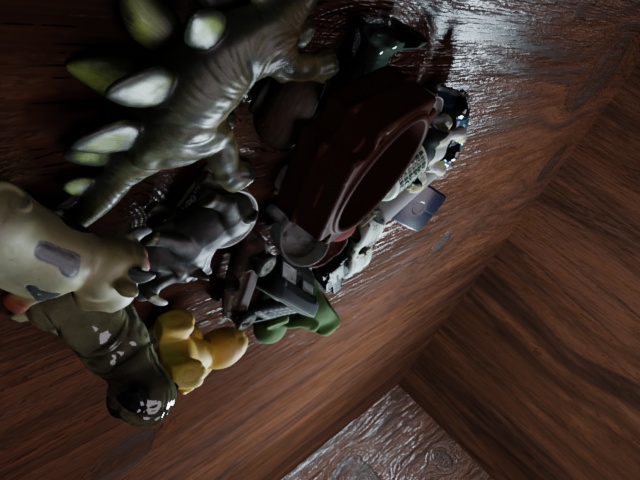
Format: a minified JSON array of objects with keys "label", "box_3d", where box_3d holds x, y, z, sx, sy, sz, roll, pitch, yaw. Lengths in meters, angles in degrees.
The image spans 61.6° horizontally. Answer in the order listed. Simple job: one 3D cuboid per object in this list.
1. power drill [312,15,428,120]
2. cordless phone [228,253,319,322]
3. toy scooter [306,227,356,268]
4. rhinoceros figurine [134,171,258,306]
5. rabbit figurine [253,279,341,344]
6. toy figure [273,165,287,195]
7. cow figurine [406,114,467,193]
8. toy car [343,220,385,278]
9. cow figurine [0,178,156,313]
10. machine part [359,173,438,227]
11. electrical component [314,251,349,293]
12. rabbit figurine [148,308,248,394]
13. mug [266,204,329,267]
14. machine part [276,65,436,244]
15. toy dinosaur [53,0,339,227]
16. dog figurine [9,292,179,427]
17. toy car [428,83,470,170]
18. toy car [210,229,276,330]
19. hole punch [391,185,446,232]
[{"label":"power drill","box_3d":[0.067,-0.213,0.779,0.232,0.086,0.207,-21,153,-49]},{"label":"cordless phone","box_3d":[-0.109,0.102,0.954,0.184,0.089,0.146,-19,148,24]},{"label":"toy scooter","box_3d":[-0.002,-0.003,0.992,0.135,0.075,0.183,-22,151,-43]},{"label":"rhinoceros figurine","box_3d":[-0.166,0.002,0.664,0.190,0.073,0.112,-38,134,7]},{"label":"rabbit figurine","box_3d":[-0.063,0.158,1.097,0.170,0.121,0.159,-33,154,3]},{"label":"toy figure","box_3d":[0.005,-0.084,0.850,0.180,0.089,0.082,-1,121,-57]},{"label":"cow figurine","box_3d":[0.179,-0.143,0.959,0.098,0.068,0.167,-15,147,-36]},{"label":"toy car","box_3d":[0.091,0.014,1.198,0.073,0.056,0.201,-30,151,-35]},{"label":"cow figurine","box_3d":[-0.239,0.011,0.484,0.127,0.085,0.194,-23,145,13]},{"label":"machine part","box_3d":[0.165,-0.111,1.099,0.243,0.079,0.079,-42,157,-15]},{"label":"electrical component","box_3d":[0.025,0.071,1.187,0.075,0.048,0.119,-41,157,-14]},{"label":"rabbit figurine","box_3d":[-0.200,0.192,0.878,0.173,0.122,0.162,-8,149,-43]},{"label":"mug","box_3d":[-0.049,-0.014,0.867,0.081,0.109,0.107,-51,-160,-5]},{"label":"machine part","box_3d":[0.049,-0.103,0.680,0.201,0.087,0.200,-40,163,-41]},{"label":"toy dinosaur","box_3d":[-0.138,-0.128,0.523,0.471,0.105,0.198,-48,150,15]},{"label":"dog figurine","box_3d":[-0.243,0.114,0.608,0.121,0.191,0.172,-44,155,-9]},{"label":"toy car","box_3d":[0.228,-0.224,1.018,0.103,0.109,0.161,-56,159,-51]},{"label":"toy car","box_3d":[-0.130,0.065,0.857,0.053,0.089,0.202,-25,150,-43]},{"label":"hole punch","box_3d":[0.207,-0.086,1.204,0.142,0.092,0.115,-51,153,19]}]
